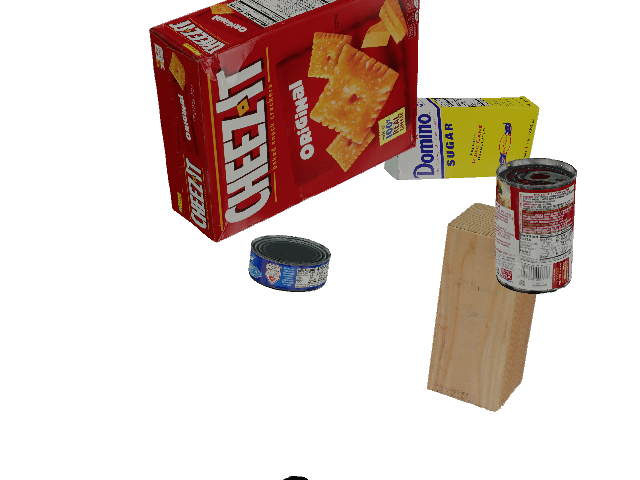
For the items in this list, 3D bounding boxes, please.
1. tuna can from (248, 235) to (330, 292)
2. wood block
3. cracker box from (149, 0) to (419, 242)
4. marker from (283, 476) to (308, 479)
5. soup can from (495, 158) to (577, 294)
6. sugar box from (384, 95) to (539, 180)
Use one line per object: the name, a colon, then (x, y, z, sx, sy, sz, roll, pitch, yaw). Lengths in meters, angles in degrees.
tuna can: (-0.034, 0.024, 1.136, 0.086, 0.034, 0.086, 7, 19, -3)
wood block: (0.189, 0.075, 1.211, 0.090, 0.206, 0.090, 16, 25, 25)
cracker box: (-0.019, -0.115, 0.840, 0.213, 0.164, 0.072, -28, 45, -29)
marker: (-0.032, 0.128, 0.420, 0.020, 0.020, 0.121, 0, 19, 26)
soup can: (0.187, -0.013, 0.928, 0.068, 0.102, 0.068, -3, 24, 1)
sugar box: (0.169, -0.123, 1.278, 0.176, 0.093, 0.048, -5, 27, -20)
